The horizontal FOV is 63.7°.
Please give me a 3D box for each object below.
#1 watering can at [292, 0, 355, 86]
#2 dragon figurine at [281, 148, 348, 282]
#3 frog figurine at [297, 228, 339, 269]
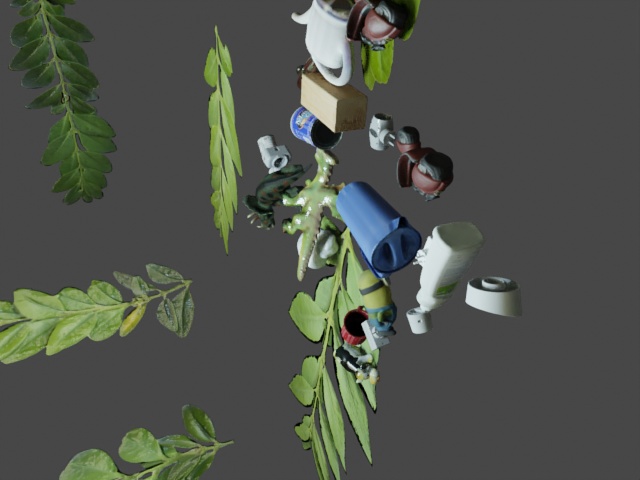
[{"bbox_3d":[0.008,-0.548,1.298,0.354,0.104,0.219,63,153,30],"label":"watering can"},{"bbox_3d":[0.005,-0.077,1.536,0.242,0.122,0.410,-4,90,50],"label":"dragon figurine"},{"bbox_3d":[-0.007,0.027,1.658,0.159,0.122,0.137,-174,91,-79],"label":"frog figurine"}]
